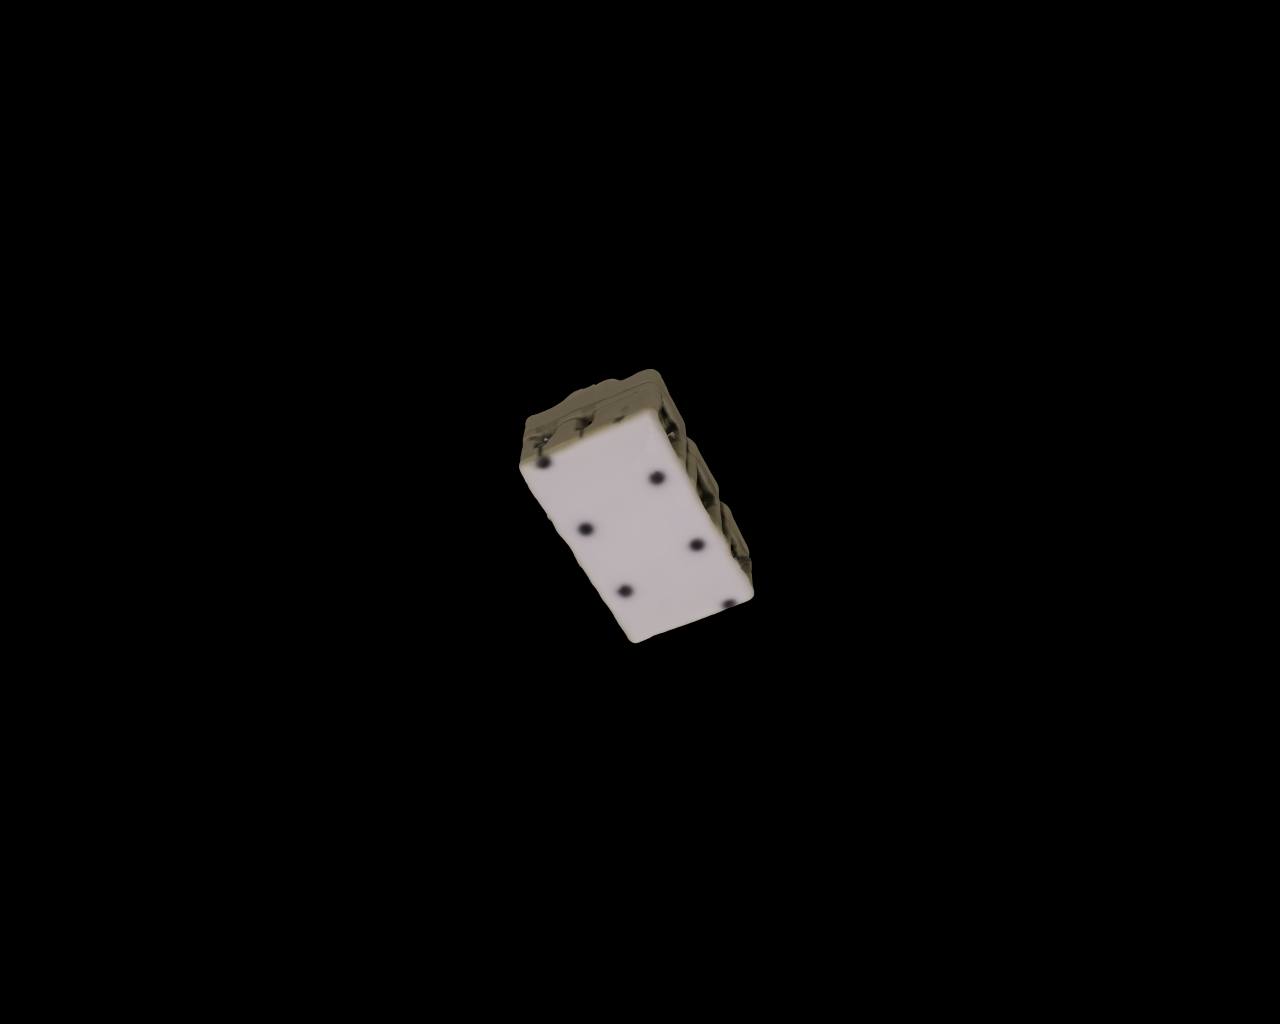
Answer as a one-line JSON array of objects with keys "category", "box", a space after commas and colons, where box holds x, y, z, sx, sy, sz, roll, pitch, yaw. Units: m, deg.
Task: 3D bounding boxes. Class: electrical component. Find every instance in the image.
[{"category": "electrical component", "box": [0.001, -0.003, 0.650, 0.089, 0.150, 0.062, -21, 32, 14]}]
